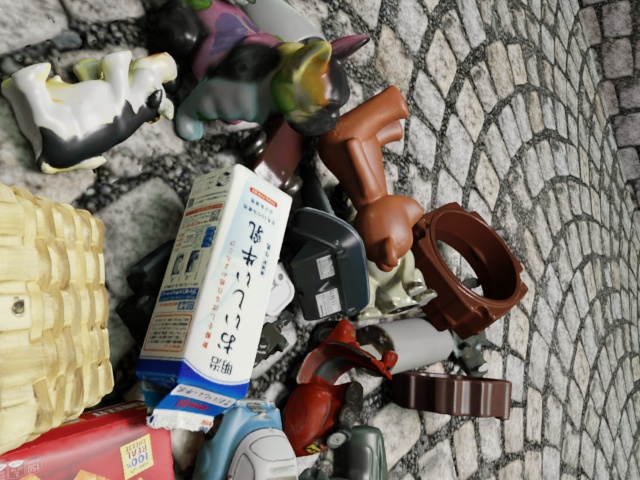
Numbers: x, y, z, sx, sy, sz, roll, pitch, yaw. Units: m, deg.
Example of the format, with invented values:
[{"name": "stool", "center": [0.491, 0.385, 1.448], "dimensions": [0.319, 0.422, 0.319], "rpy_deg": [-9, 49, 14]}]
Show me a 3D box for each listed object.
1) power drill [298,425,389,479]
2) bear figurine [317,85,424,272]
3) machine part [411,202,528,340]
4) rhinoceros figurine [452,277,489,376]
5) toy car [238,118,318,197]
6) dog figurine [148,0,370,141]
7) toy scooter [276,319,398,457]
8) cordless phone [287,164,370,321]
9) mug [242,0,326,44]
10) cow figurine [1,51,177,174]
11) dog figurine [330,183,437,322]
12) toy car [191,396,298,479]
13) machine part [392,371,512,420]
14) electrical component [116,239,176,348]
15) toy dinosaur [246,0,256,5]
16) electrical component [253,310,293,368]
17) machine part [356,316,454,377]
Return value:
[{"name": "power drill", "center": [0.037, 0.350, 0.656], "dimensions": [0.207, 0.086, 0.232], "rpy_deg": [24, 62, -54]}, {"name": "bear figurine", "center": [0.080, -0.067, 0.664], "dimensions": [0.196, 0.132, 0.120], "rpy_deg": [62, 0, 12]}, {"name": "machine part", "center": [0.230, 0.043, 0.879], "dimensions": [0.201, 0.087, 0.201], "rpy_deg": [-23, 72, -43]}, {"name": "rhinoceros figurine", "center": [0.261, 0.157, 0.969], "dimensions": [0.112, 0.073, 0.190], "rpy_deg": [-35, 109, -47]}, {"name": "toy car", "center": [-0.041, -0.135, 0.697], "dimensions": [0.089, 0.053, 0.202], "rpy_deg": [52, 45, -30]}, {"name": "dog figurine", "center": [-0.062, -0.192, 0.561], "dimensions": [0.108, 0.219, 0.191], "rpy_deg": [-30, 107, -50]}, {"name": "toy scooter", "center": [0.025, 0.178, 0.655], "dimensions": [0.075, 0.135, 0.184], "rpy_deg": [47, 53, -34]}, {"name": "cordless phone", "center": [-0.001, -0.002, 0.698], "dimensions": [0.184, 0.089, 0.146], "rpy_deg": [-107, -176, -47]}, {"name": "mug", "center": [-0.061, -0.246, 0.673], "dimensions": [0.107, 0.109, 0.080], "rpy_deg": [56, 6, 21]}, {"name": "cow figurine", "center": [-0.198, -0.125, 0.509], "dimensions": [0.167, 0.068, 0.098], "rpy_deg": [-30, 111, -43]}, {"name": "dog figurine", "center": [0.085, 0.011, 0.793], "dimensions": [0.172, 0.121, 0.190], "rpy_deg": [73, 1, -69]}, {"name": "toy car", "center": [-0.070, 0.248, 0.550], "dimensions": [0.109, 0.103, 0.161], "rpy_deg": [22, 79, -45]}, {"name": "machine part", "center": [0.198, 0.233, 0.816], "dimensions": [0.179, 0.179, 0.056], "rpy_deg": [17, 75, -46]}, {"name": "electrical component", "center": [-0.136, 0.068, 0.553], "dimensions": [0.115, 0.058, 0.134], "rpy_deg": [-49, 119, -43]}, {"name": "toy dinosaur", "center": [-0.122, -0.343, 0.560], "dimensions": [0.198, 0.105, 0.471], "rpy_deg": [35, 33, -15]}, {"name": "electrical component", "center": [-0.072, 0.130, 0.608], "dimensions": [0.045, 0.078, 0.102], "rpy_deg": [50, 44, -4]}, {"name": "machine part", "center": [0.131, 0.159, 0.821], "dimensions": [0.243, 0.079, 0.079], "rpy_deg": [2, 82, -47]}]
